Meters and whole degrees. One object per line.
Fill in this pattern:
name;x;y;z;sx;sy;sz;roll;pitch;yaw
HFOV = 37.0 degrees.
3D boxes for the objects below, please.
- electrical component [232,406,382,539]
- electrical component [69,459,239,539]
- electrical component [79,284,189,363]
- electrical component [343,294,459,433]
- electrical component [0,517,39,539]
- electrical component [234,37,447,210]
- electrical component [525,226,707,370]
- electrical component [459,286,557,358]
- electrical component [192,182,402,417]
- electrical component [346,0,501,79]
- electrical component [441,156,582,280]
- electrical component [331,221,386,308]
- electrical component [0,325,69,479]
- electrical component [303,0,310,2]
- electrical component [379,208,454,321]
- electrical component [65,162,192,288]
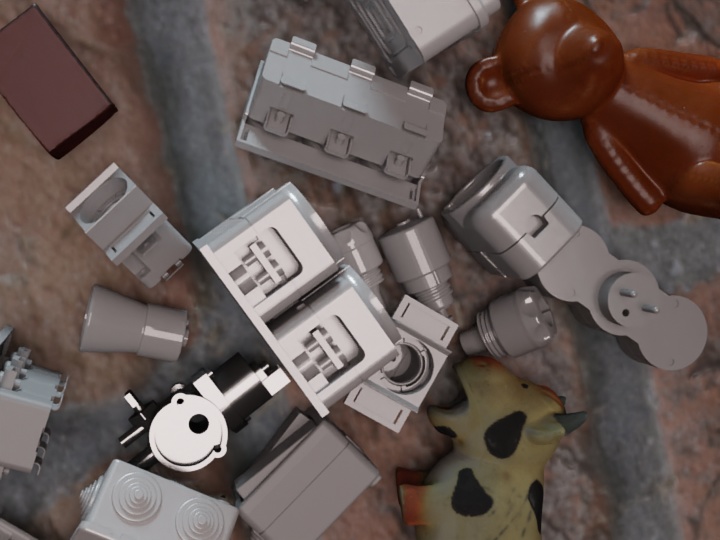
electrical component;-0.044;0.141;0.702;0.096;0.062;0.061;-45;99;-5
electrical component;-0.130;0.163;0.671;0.100;0.099;0.048;25;60;-10
electrical component;-0.144;0.037;0.691;0.065;0.044;0.044;13;90;-15
electrical component;0.024;0.060;0.710;0.042;0.064;0.081;31;87;-11
electrical component;-0.215;0.206;0.667;0.095;0.053;0.059;29;117;2
electrical component;-0.011;-0.096;0.690;0.121;0.063;0.078;19;49;-10
electrical component;0.179;0.019;0.730;0.138;0.074;0.052;34;87;-10
electrical component;0.098;0.040;0.731;0.062;0.043;0.043;-25;98;23
electrical component;-0.041;0.011;0.633;0.060;0.186;0.105;-36;98;-7
electrical component;0.035;-0.172;0.676;0.057;0.113;0.078;-34;98;-4
electrical component;0.095;-0.034;0.701;0.053;0.095;0.059;-45;99;-5
electrical component;0.000;0.000;0.717;0.035;0.035;0.061;-26;99;-8
electrical component;-0.213;0.081;0.639;0.063;0.121;0.078;18;90;-13
electrical component;-0.042;-0.209;0.696;0.062;0.043;0.043;44;85;-7
electrical component;0.042;0.000;0.722;0.040;0.040;0.078;-24;97;-8
electrical component;-0.142;-0.026;0.672;0.042;0.081;0.063;-45;128;-4
